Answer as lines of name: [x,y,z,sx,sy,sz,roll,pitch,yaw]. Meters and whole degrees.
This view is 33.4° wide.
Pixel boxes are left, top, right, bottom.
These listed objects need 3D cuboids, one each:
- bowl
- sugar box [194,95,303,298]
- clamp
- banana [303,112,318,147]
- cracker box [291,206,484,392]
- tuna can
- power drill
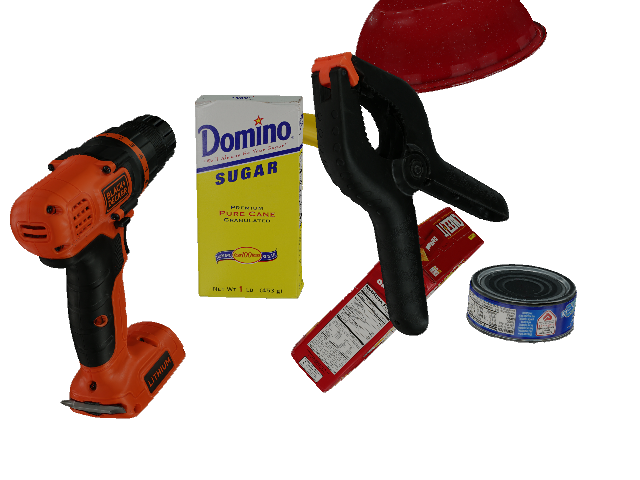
bowl: [0.094,-0.171,0.846,0.162,0.055,0.162,-14,24,6]
sugar box: [-0.062,-0.039,0.941,0.093,0.176,0.048,0,15,4]
clamp: [0.043,-0.030,0.633,0.039,0.120,0.171,-11,-49,47]
banana: [-0.049,-0.130,1.296,0.198,0.037,0.069,8,39,18]
cracker box: [0.078,0.067,1.270,0.214,0.072,0.164,-48,-8,31]
tuna can: [0.161,0.049,0.854,0.086,0.034,0.086,1,20,-1]
power drill: [-0.145,0.017,0.765,0.057,0.188,0.184,2,25,21]
